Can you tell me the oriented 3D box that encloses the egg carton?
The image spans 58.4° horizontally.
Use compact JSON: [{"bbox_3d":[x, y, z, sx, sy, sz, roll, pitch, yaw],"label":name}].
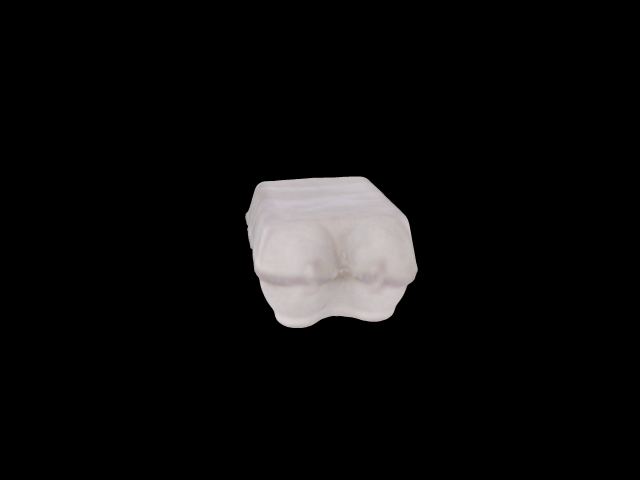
[{"bbox_3d":[0.004,0.001,0.400,0.107,0.069,0.150,-4,20,-10],"label":"egg carton"}]
